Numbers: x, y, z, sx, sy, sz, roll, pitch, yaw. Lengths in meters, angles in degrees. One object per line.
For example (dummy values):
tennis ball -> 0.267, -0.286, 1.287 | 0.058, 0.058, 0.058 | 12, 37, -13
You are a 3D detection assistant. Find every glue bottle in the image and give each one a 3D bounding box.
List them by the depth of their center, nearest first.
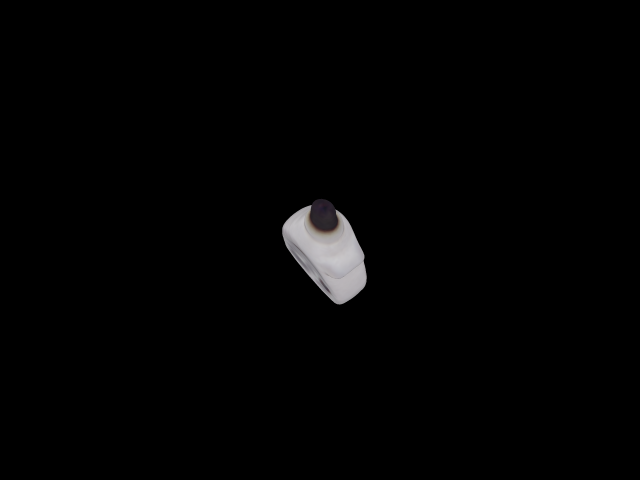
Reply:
glue bottle -> 0.004, 0.001, 0.400 | 0.037, 0.173, 0.078 | -38, 80, -7
